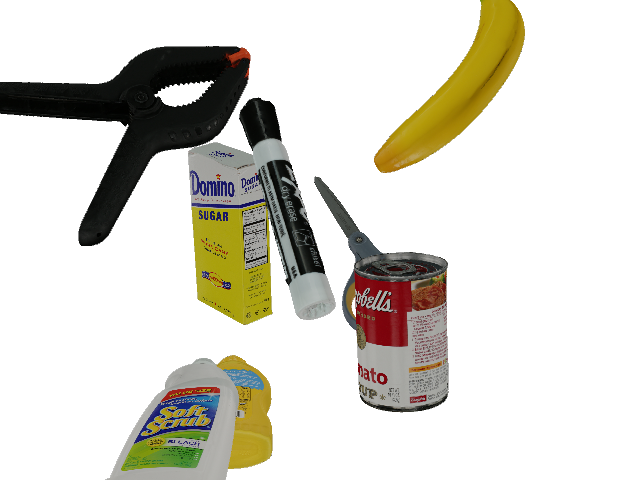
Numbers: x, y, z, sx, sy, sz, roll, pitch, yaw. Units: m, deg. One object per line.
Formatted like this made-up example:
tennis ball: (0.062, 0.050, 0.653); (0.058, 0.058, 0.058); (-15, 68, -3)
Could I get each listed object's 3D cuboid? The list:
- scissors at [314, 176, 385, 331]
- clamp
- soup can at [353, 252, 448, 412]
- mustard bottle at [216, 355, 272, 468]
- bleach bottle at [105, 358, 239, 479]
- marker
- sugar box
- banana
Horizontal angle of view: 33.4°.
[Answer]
scissors: (0.026, 0.017, 0.996); (0.096, 0.016, 0.202); (-33, 56, -24)
clamp: (-0.136, -0.089, 0.815); (0.209, 0.165, 0.036); (-24, -26, -22)
soup can: (0.060, 0.066, 0.780); (0.068, 0.102, 0.068); (-2, 14, 0)
mustard bottle: (-0.108, 0.197, 1.298); (0.096, 0.058, 0.191); (-2, 27, -2)
bleach bottle: (-0.132, 0.181, 0.991); (0.102, 0.068, 0.251); (-1, 22, 2)
marker: (-0.018, -0.019, 0.514); (0.020, 0.121, 0.020); (-14, -28, -8)
sugar box: (-0.096, -0.008, 1.132); (0.048, 0.176, 0.093); (-21, 28, -36)
banana: (0.113, -0.127, 0.841); (0.070, 0.197, 0.037); (1, -38, 50)
